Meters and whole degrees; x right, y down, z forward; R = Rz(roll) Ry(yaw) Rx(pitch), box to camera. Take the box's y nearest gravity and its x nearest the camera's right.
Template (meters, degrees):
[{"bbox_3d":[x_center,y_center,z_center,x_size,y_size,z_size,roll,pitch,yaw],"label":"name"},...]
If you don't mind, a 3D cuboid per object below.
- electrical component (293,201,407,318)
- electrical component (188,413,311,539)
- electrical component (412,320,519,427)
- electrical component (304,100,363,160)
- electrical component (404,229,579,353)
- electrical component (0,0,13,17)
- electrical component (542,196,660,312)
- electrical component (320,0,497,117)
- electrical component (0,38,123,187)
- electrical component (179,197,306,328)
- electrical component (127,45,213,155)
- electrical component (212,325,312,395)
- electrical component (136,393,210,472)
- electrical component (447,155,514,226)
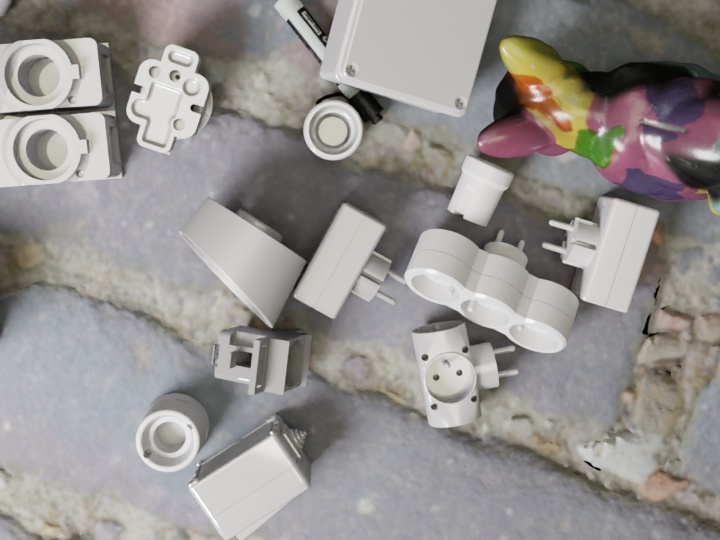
[{"bbox_3d":[0.000,0.000,0.844,0.076,0.047,0.083,29,94,-5],"label":"electrical component"},{"bbox_3d":[-0.078,0.162,0.851,0.096,0.061,0.061,-33,96,2],"label":"electrical component"},{"bbox_3d":[0.087,0.079,0.857,0.079,0.044,0.077,-11,96,-1],"label":"electrical component"},{"bbox_3d":[-0.021,-0.107,0.828,0.045,0.055,0.045,0,96,-2],"label":"electrical component"},{"bbox_3d":[0.109,0.003,0.847,0.138,0.052,0.073,26,65,-7],"label":"electrical component"},{"bbox_3d":[-0.277,-0.221,0.816,0.040,0.040,0.046,25,101,-4],"label":"electrical component"},{"bbox_3d":[0.182,-0.019,0.849,0.076,0.047,0.083,16,95,-4],"label":"electrical component"},{"bbox_3d":[0.037,-0.181,0.810,0.109,0.056,0.108,13,95,-21],"label":"electrical component"},{"bbox_3d":[-0.284,-0.114,0.815,0.186,0.060,0.105,-5,96,-2],"label":"electrical component"},{"bbox_3d":[-0.091,-0.009,0.816,0.099,0.099,0.064,33,88,-5],"label":"electrical component"},{"bbox_3d":[-0.143,-0.129,0.820,0.058,0.057,0.078,18,95,-4],"label":"electrical component"},{"bbox_3d":[-0.077,0.068,0.838,0.064,0.081,0.042,10,96,19],"label":"electrical component"},{"bbox_3d":[-0.149,0.129,0.852,0.055,0.047,0.055,0,96,-2],"label":"electrical component"},{"bbox_3d":[0.094,-0.062,0.845,0.040,0.040,0.046,23,101,-4],"label":"electrical component"}]
